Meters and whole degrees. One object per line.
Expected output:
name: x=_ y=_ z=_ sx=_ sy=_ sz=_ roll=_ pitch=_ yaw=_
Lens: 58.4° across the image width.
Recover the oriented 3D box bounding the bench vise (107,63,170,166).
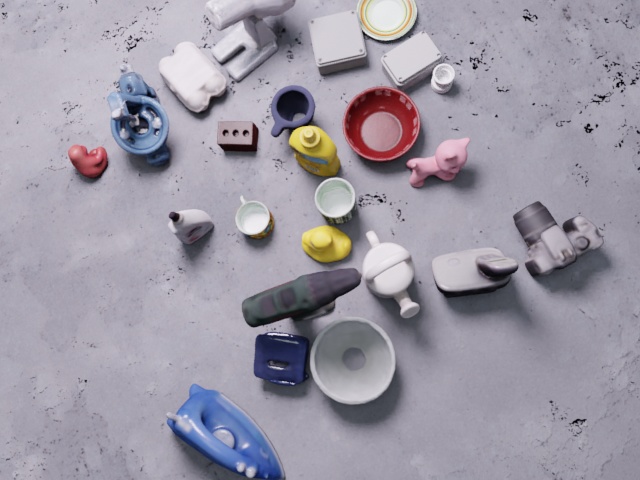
bench vise: x=-0.395 y=-0.269 z=1.174 sx=0.121 sy=0.220 sz=0.207 roll=-35 pitch=80 yaw=0

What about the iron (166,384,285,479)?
iron: x=-0.182 y=0.393 z=1.099 sx=0.258 sy=0.141 sz=0.119 roll=34 pitch=86 yaw=9

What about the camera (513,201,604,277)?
camera: x=0.454 y=-0.015 z=1.118 sx=0.143 sy=0.101 sz=0.137 roll=-29 pitch=80 yaw=1

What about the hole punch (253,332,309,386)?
hole punch: x=-0.075 y=0.237 z=1.137 sx=0.108 sy=0.091 sz=0.101 roll=6 pitch=83 yaw=6

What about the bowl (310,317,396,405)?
bowl: x=0.066 y=0.236 z=1.132 sx=0.167 sy=0.075 sz=0.167 roll=-1 pitch=82 yaw=5

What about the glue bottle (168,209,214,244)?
glue bottle: x=-0.270 y=-0.034 z=1.152 sx=0.078 sy=0.173 sz=0.037 roll=-41 pitch=80 yaw=-1

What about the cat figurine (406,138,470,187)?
cat figurine: x=0.240 y=-0.160 z=1.150 sx=0.127 sy=0.118 sz=0.067 roll=-14 pitch=81 yaw=3

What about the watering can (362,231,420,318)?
watering can: x=0.135 y=0.062 z=1.090 sx=0.172 sy=0.194 sz=0.101 roll=41 pitch=88 yaw=10

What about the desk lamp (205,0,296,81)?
desk lamp: x=-0.145 y=-0.461 z=1.181 sx=0.203 sy=0.213 sz=0.118 roll=-41 pitch=80 yaw=-1

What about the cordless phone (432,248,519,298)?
cordless phone: x=0.292 y=0.056 z=1.081 sx=0.147 sy=0.185 sz=0.094 roll=-12 pitch=81 yaw=4

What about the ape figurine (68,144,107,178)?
ape figurine: x=-0.508 y=-0.178 z=1.236 sx=0.077 sy=0.092 sz=0.076 roll=8 pitch=83 yaw=7

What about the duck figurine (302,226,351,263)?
duck figurine: x=0.011 y=0.004 z=1.165 sx=0.104 sy=0.086 sz=0.077 roll=9 pitch=83 yaw=7

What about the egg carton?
egg carton: x=-0.280 y=-0.356 z=1.252 sx=0.107 sy=0.069 sz=0.150 roll=-43 pitch=80 yaw=-2

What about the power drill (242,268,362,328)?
power drill: x=-0.027 y=0.108 z=1.091 sx=0.229 sy=0.208 sz=0.075 roll=-19 pitch=80 yaw=3

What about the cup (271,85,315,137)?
cup: x=-0.058 y=-0.255 z=1.204 sx=0.091 sy=0.095 sz=0.118 roll=34 pitch=86 yaw=9
